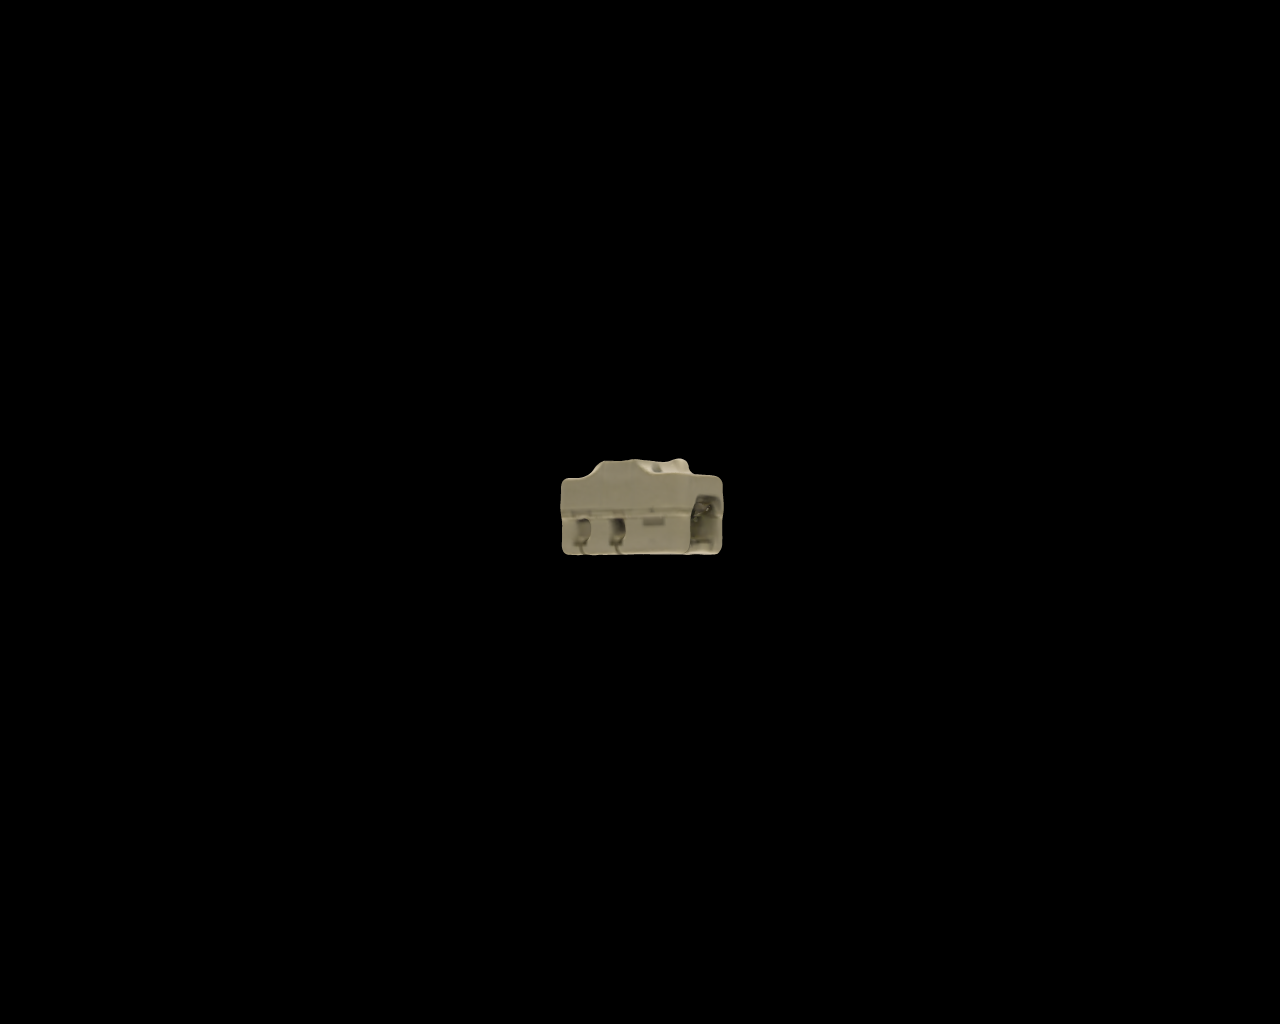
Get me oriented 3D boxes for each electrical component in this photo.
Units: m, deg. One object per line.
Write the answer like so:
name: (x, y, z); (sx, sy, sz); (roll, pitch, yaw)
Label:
electrical component: (0.001, -0.003, 0.650); (0.089, 0.055, 0.050); (-1, -2, 34)
